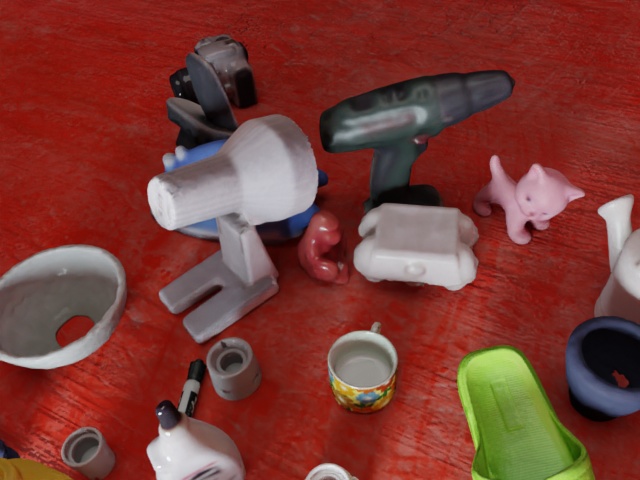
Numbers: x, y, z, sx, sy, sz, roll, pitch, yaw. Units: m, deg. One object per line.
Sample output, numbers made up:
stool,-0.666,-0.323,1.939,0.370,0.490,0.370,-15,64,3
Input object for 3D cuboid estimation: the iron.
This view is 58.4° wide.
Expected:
iron,-0.122,-0.081,0.767,0.258,0.142,0.118,0,48,6

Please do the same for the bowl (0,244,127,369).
bowl,-0.302,0.088,0.678,0.167,0.075,0.167,-3,48,3

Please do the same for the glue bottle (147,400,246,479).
glue bottle,-0.116,0.186,0.503,0.078,0.173,0.037,-29,51,-19

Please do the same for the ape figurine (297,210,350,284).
ape figurine,0.007,0.003,0.712,0.076,0.092,0.078,21,53,23

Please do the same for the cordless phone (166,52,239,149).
cordless phone,-0.177,-0.210,0.860,0.147,0.185,0.094,34,59,31

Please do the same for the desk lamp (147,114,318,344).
desk lamp,-0.101,-0.018,0.660,0.203,0.214,0.117,-36,54,-24

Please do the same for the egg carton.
egg carton,0.119,0.010,0.709,0.150,0.069,0.107,4,49,10

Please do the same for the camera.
camera,-0.194,-0.294,0.995,0.137,0.101,0.142,-23,50,-14

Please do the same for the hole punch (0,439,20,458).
hole punch,-0.374,0.214,0.561,0.108,0.091,0.101,18,52,21

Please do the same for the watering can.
watering can,0.352,0.026,0.586,0.101,0.194,0.172,-37,54,-25

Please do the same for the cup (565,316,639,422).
cup,0.293,0.138,0.557,0.117,0.095,0.092,11,50,16

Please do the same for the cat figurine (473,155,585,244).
cat figurine,0.262,-0.062,0.727,0.067,0.118,0.127,-31,52,-21

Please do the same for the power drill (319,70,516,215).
power drill,0.117,-0.114,0.727,0.229,0.209,0.075,-5,48,1
